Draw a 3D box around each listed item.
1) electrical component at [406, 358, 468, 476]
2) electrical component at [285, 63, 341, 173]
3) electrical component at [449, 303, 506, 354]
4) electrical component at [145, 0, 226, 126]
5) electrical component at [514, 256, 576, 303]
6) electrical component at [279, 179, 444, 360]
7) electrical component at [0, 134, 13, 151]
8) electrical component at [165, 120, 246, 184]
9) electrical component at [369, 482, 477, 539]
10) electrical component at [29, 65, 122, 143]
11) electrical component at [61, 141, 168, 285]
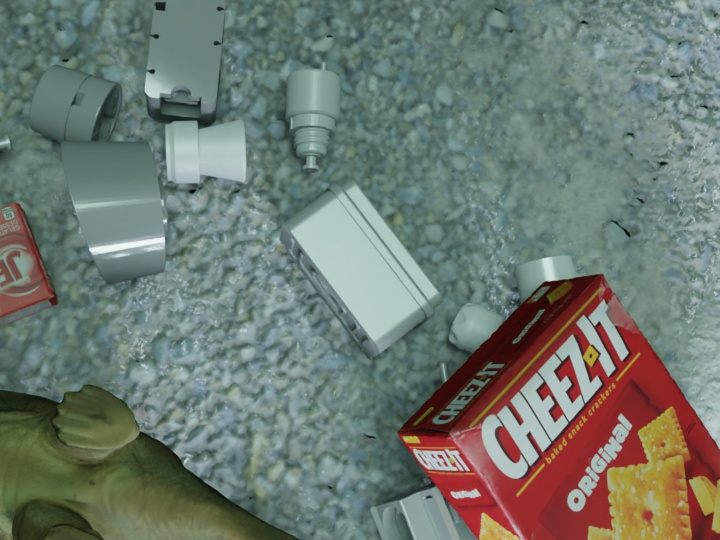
[{"bbox_3d":[0.074,0.101,0.758,0.083,0.047,0.075,-7,80,-10],"label":"electrical component"},{"bbox_3d":[-0.035,-0.111,0.788,0.040,0.040,0.078,3,79,-8],"label":"electrical component"},{"bbox_3d":[0.097,0.049,0.773,0.061,0.035,0.035,24,76,15],"label":"electrical component"},{"bbox_3d":[-0.125,-0.155,0.775,0.050,0.055,0.089,5,78,-8],"label":"electrical component"},{"bbox_3d":[0.141,0.034,0.784,0.043,0.043,0.081,-9,80,-10],"label":"electrical component"},{"bbox_3d":[0.000,0.000,0.752,0.057,0.078,0.113,-37,86,-10],"label":"electrical component"},{"bbox_3d":[-0.282,-0.080,0.744,0.078,0.040,0.040,-15,81,-11],"label":"electrical component"},{"bbox_3d":[-0.110,-0.084,0.769,0.055,0.045,0.045,-2,79,-9],"label":"electrical component"},{"bbox_3d":[0.064,0.204,0.724,0.063,0.079,0.121,-17,81,-31],"label":"electrical component"},{"bbox_3d":[-0.200,-0.113,0.757,0.047,0.055,0.055,20,77,-1],"label":"electrical component"},{"bbox_3d":[-0.164,-0.040,0.725,0.064,0.099,0.099,-8,80,-16],"label":"electrical component"}]
